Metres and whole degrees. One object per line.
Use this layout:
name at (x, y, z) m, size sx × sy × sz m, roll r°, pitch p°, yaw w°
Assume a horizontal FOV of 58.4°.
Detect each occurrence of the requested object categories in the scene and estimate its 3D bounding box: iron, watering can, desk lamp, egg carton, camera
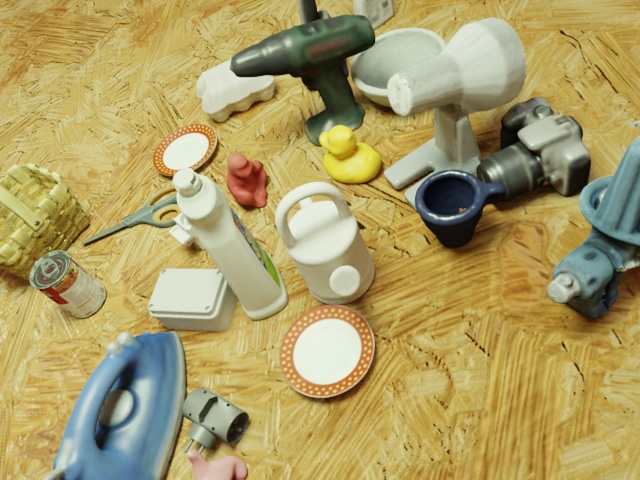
iron at (-0.257, 0.208, 0.729) m, size 0.118 × 0.142 × 0.258 m, roll -1°, pitch 55°, yaw 19°
watering can at (0.009, 0.002, 0.750) m, size 0.101 × 0.194 × 0.172 m, roll -44°, pitch 53°, yaw -14°
desk lamp at (0.181, -0.177, 0.805) m, size 0.203 × 0.214 × 0.117 m, roll -34°, pitch 51°, yaw -6°
egg carton at (-0.163, -0.297, 1.107) m, size 0.150 × 0.070 × 0.107 m, roll -27°, pitch 51°, yaw 0°
camera at (0.285, -0.123, 0.802) m, size 0.137 × 0.101 × 0.143 m, roll -24°, pitch 51°, yaw 1°

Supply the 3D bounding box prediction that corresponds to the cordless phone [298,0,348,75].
cordless phone at (-0.017, -0.390, 1.047) m, size 0.094 × 0.185 × 0.147 m, roll -18°, pitch 52°, yaw 7°

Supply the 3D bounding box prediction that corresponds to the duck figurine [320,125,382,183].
duck figurine at (0.045, -0.143, 0.911) m, size 0.104 × 0.086 × 0.077 m, roll 20°, pitch 64°, yaw 30°

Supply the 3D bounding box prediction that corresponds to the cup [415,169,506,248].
cup at (0.193, -0.037, 0.776) m, size 0.117 × 0.095 × 0.091 m, roll -13°, pitch 52°, yaw 11°

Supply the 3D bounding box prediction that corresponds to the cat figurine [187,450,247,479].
cat figurine at (-0.122, 0.294, 0.634) m, size 0.067 × 0.118 × 0.127 m, roll -25°, pitch 51°, yaw 1°

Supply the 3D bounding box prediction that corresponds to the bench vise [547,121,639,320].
bench vise at (0.338, -0.016, 0.629) m, size 0.121 × 0.220 × 0.208 m, roll 19°, pitch 64°, yaw 30°

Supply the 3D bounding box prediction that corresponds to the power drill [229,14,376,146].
power drill at (-0.009, -0.260, 0.936) m, size 0.229 × 0.209 × 0.075 m, roll -28°, pitch 51°, yaw -2°

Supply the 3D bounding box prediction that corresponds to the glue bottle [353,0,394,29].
glue bottle at (0.090, -0.488, 1.088) m, size 0.078 × 0.173 × 0.037 m, roll -36°, pitch 52°, yaw -8°

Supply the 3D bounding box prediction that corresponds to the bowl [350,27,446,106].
bowl at (0.140, -0.284, 0.987) m, size 0.167 × 0.075 × 0.167 m, roll -9°, pitch 53°, yaw 13°

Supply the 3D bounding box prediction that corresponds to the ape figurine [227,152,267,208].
ape figurine at (-0.125, -0.105, 0.940) m, size 0.075 × 0.092 × 0.078 m, roll 25°, pitch 67°, yaw 32°
